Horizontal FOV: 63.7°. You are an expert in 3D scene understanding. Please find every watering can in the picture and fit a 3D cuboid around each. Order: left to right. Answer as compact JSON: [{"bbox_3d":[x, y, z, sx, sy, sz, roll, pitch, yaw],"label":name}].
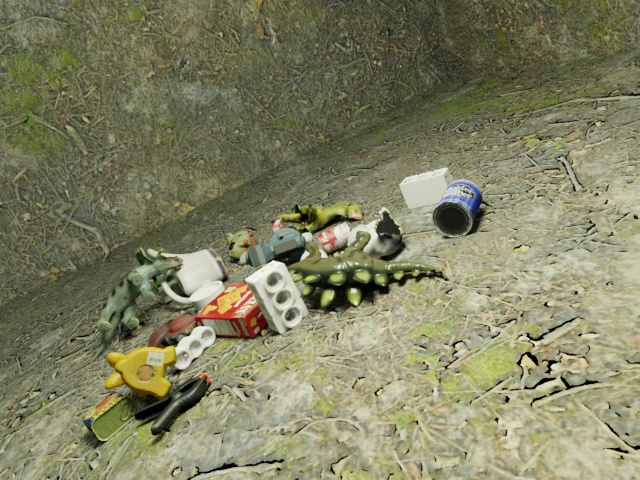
[{"bbox_3d":[-0.456,0.092,1.792,0.226,0.101,0.353,-25,45,-24],"label":"watering can"}]

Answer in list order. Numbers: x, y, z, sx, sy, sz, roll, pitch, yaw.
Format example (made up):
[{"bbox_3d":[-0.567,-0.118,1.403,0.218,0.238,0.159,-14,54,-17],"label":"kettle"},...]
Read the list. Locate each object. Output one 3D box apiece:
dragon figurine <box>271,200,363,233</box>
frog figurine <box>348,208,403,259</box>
[{"bbox_3d":[0.006,-0.096,1.905,0.244,0.121,0.411,-16,13,-32],"label":"dragon figurine"},{"bbox_3d":[0.146,0.003,1.413,0.156,0.122,0.141,-46,29,41],"label":"frog figurine"}]
